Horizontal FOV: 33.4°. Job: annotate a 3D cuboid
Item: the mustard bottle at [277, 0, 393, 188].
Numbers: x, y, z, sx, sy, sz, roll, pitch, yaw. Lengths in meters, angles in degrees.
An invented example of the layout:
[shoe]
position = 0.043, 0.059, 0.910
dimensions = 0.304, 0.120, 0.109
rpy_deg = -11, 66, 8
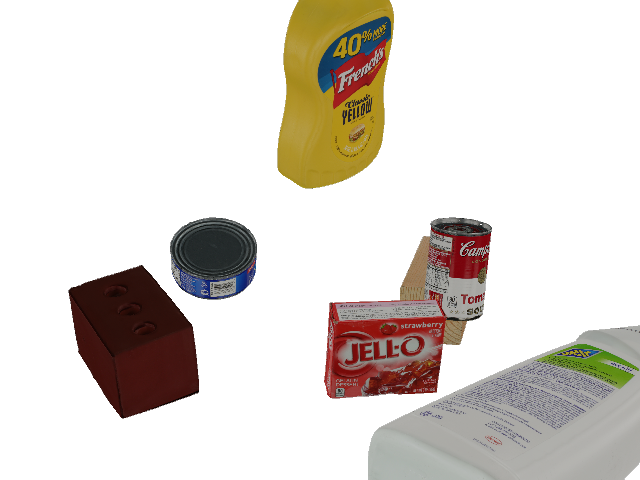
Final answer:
[mustard bottle]
position = 0.014, -0.138, 0.808
dimensions = 0.096, 0.192, 0.058
rpy_deg = -28, 49, -34

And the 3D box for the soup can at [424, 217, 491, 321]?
[soup can]
position = 0.153, 0.032, 1.194
dimensions = 0.068, 0.102, 0.068
rpy_deg = 3, 15, -1

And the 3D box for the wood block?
[wood block]
position = 0.183, 0.072, 1.622
dimensions = 0.091, 0.090, 0.206
rpy_deg = 3, 22, 14

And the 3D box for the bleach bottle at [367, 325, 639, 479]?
[bleach bottle]
position = 0.146, 0.102, 0.602
dimensions = 0.250, 0.068, 0.103
rpy_deg = -18, 27, -39

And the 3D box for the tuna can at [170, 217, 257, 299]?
[tuna can]
position = -0.106, 0.018, 1.060
dimensions = 0.086, 0.034, 0.086
rpy_deg = 2, 44, -2

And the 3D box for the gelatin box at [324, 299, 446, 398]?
[gelatin box]
position = 0.049, 0.084, 0.830
dimensions = 0.089, 0.073, 0.030
rpy_deg = -2, 30, -8

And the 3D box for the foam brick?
[foam brick]
position = -0.116, 0.062, 0.660
dimensions = 0.052, 0.051, 0.078
rpy_deg = -18, 37, -27
